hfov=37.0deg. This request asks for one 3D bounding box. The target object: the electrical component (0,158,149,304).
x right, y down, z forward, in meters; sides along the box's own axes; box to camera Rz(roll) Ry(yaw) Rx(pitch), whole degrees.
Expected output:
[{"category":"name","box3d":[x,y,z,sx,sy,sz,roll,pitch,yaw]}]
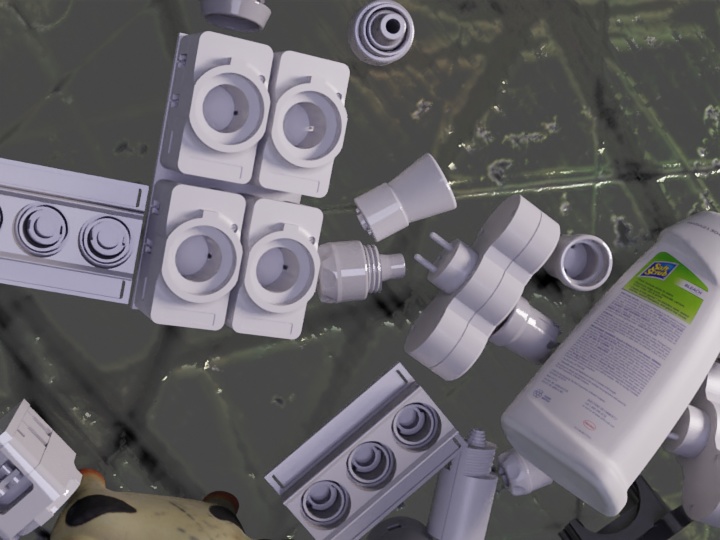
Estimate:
[{"category":"electrical component","box3d":[-0.206,-0.028,0.705,0.121,0.063,0.078,10,94,-11]}]

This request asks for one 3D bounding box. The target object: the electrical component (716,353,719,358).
[{"category":"electrical component","box3d":[0.277,0.049,0.799,0.044,0.065,0.044,-1,97,-10]}]

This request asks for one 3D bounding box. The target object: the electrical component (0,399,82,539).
[{"category":"electrical component","box3d":[-0.261,0.166,0.704,0.150,0.089,0.061,-41,102,-3]}]

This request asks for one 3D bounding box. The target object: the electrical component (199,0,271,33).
[{"category":"electrical component","box3d":[-0.081,-0.192,0.718,0.066,0.048,0.055,10,87,-11]}]

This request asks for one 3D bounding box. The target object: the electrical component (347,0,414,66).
[{"category":"electrical component","box3d":[0.016,-0.162,0.730,0.043,0.062,0.043,-1,97,-10]}]

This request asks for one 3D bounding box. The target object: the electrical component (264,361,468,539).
[{"category":"electrical component","box3d":[0.003,0.130,0.760,0.121,0.063,0.078,-40,101,-4]}]

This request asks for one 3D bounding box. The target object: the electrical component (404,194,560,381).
[{"category":"electrical component","box3d":[0.073,0.003,0.764,0.074,0.052,0.138,35,89,-12]}]

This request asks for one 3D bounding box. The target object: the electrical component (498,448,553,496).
[{"category":"electrical component","box3d":[0.136,0.143,0.801,0.061,0.035,0.035,-19,99,-10]}]

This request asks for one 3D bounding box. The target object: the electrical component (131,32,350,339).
[{"category":"electrical component","box3d":[-0.078,-0.054,0.714,0.105,0.060,0.186,9,95,-26]}]

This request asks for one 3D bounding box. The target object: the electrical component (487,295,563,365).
[{"category":"electrical component","box3d":[0.119,0.044,0.784,0.046,0.040,0.040,32,90,-17]}]

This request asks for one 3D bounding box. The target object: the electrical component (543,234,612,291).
[{"category":"electrical component","box3d":[0.156,-0.007,0.781,0.040,0.046,0.040,-1,97,-10]}]

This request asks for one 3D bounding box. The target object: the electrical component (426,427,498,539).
[{"category":"electrical component","box3d":[0.078,0.155,0.787,0.043,0.043,0.081,11,94,-11]}]

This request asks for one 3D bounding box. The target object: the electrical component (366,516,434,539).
[{"category":"electrical component","box3d":[0.033,0.214,0.784,0.055,0.047,0.055,-1,97,-10]}]

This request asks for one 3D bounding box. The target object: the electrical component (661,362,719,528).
[{"category":"electrical component","box3d":[0.242,0.118,0.773,0.074,0.138,0.052,20,132,-12]}]

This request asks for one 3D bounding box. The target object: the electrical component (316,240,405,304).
[{"category":"electrical component","box3d":[0.000,0.000,0.755,0.062,0.043,0.043,-6,97,-10]}]

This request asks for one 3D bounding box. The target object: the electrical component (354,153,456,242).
[{"category":"electrical component","box3d":[0.029,-0.048,0.757,0.065,0.044,0.044,-28,100,-1]}]
